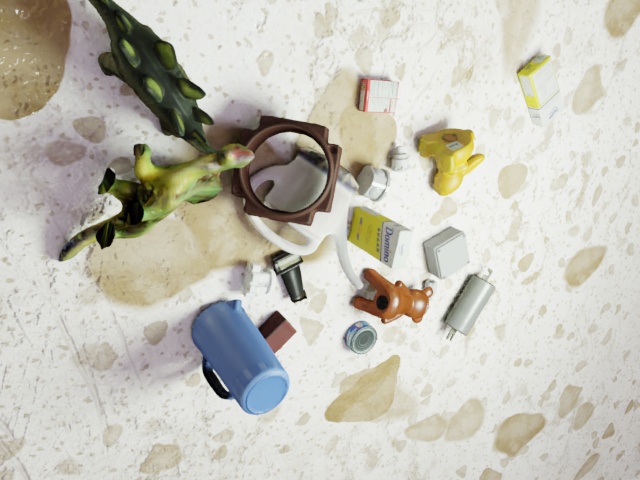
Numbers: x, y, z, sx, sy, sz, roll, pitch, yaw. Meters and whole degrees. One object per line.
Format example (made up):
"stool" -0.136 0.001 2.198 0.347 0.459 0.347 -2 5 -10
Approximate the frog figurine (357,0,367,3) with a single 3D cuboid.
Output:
"frog figurine" 0.091 -0.570 1.030 0.139 0.124 0.156 -44 161 -17

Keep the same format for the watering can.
"watering can" 0.003 -0.057 1.127 0.345 0.105 0.224 34 91 -15

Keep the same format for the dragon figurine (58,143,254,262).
"dragon figurine" -0.279 -0.067 0.935 0.244 0.405 0.123 -9 74 -55
